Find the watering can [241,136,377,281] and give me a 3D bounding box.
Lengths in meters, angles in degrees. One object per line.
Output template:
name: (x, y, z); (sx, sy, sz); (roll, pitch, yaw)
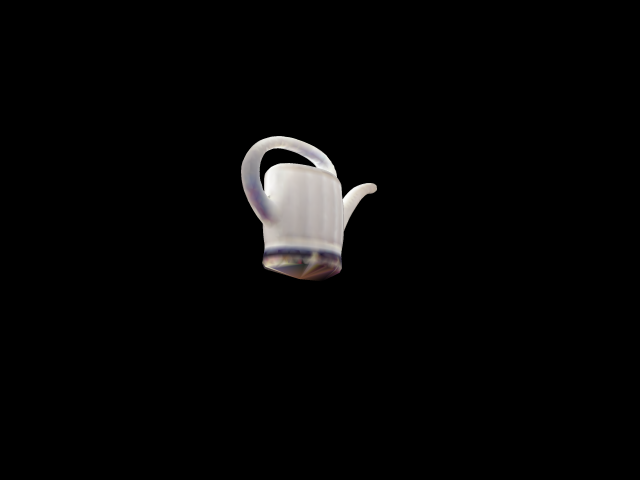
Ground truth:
watering can: (0.003, -0.043, 0.850); (0.103, 0.227, 0.346); (-10, -16, 38)
